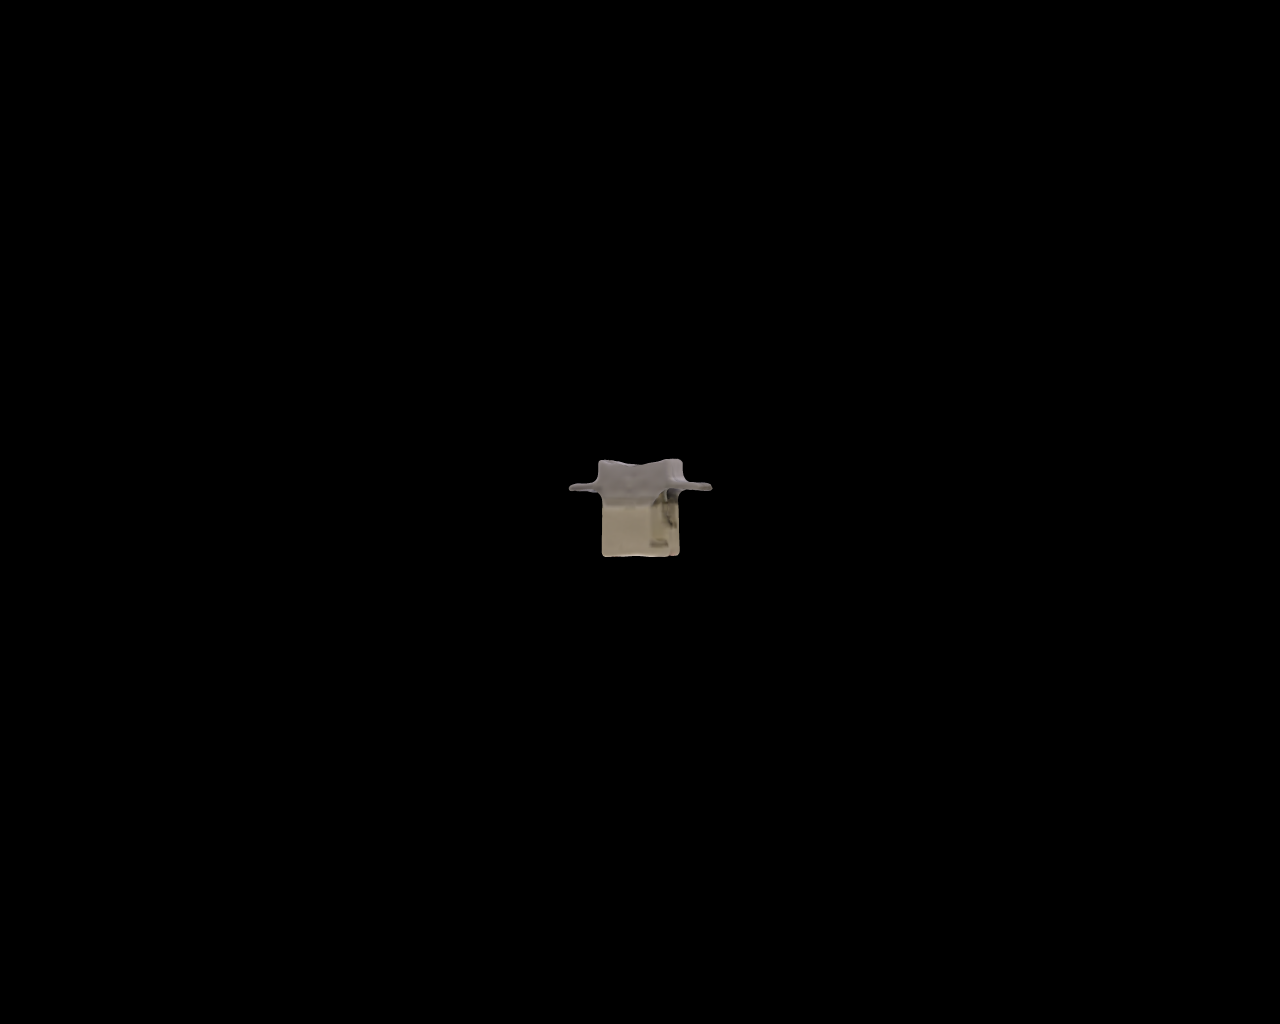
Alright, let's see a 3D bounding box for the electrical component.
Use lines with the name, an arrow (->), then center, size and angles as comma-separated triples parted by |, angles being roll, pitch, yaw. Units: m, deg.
electrical component -> 0.001, -0.003, 0.650 | 0.081, 0.063, 0.042 | 0, 0, 17
